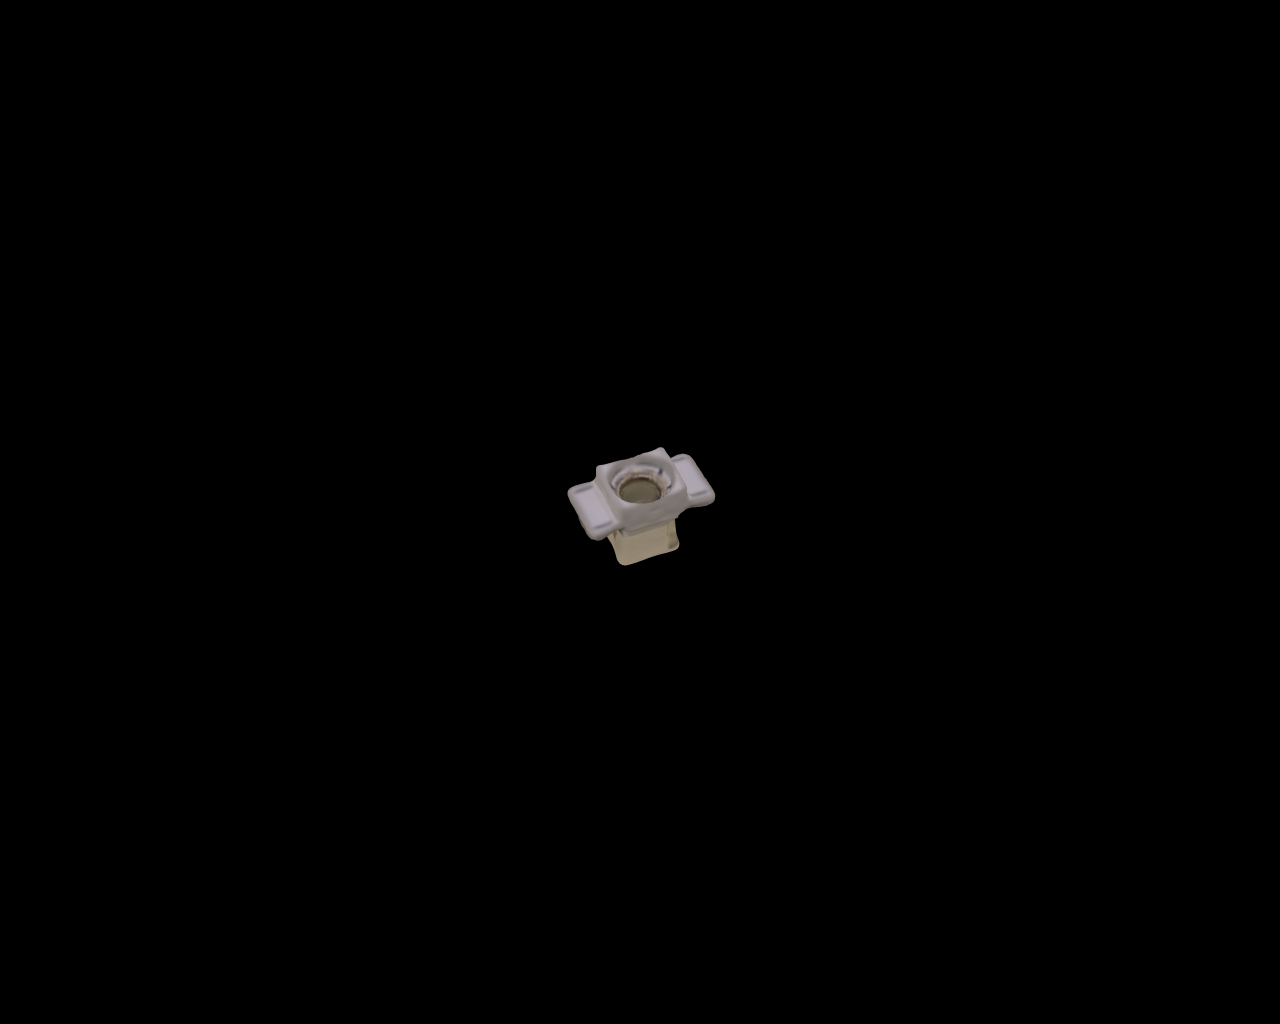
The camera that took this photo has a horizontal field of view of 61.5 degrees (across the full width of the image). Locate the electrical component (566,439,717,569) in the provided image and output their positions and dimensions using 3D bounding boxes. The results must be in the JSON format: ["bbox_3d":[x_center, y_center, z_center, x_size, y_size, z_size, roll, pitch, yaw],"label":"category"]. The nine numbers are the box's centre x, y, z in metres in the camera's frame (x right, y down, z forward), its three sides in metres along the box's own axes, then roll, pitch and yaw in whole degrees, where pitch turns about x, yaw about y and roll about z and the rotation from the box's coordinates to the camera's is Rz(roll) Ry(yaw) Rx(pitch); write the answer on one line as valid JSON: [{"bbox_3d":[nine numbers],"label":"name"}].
[{"bbox_3d":[0.001,-0.003,0.650,0.081,0.042,0.063,-17,-39,-14],"label":"electrical component"}]
